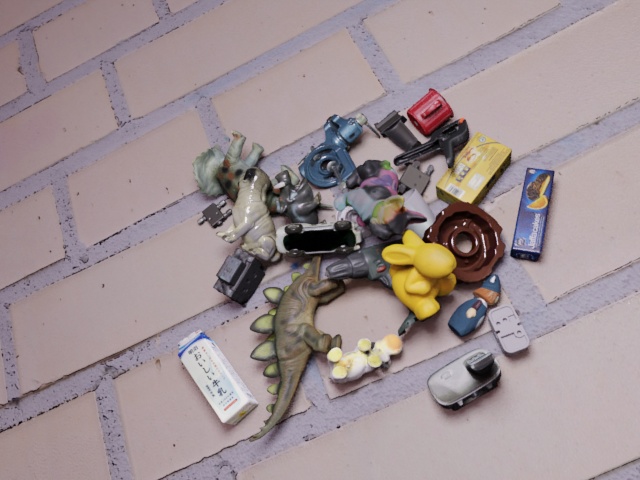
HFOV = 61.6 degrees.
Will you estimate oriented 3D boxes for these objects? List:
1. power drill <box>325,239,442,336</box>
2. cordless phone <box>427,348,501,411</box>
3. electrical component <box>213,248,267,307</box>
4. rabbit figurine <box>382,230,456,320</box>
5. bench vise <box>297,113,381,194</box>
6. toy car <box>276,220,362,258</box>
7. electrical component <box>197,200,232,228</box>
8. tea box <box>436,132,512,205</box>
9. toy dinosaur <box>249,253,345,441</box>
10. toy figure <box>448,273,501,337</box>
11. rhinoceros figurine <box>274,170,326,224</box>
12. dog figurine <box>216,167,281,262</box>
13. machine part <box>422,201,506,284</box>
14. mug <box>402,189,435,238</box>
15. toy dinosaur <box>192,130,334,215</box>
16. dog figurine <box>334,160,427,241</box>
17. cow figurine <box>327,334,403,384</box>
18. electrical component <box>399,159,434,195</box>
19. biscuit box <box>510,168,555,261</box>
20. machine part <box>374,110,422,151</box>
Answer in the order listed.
[{"bbox_3d":[0.151,0.103,1.179,0.232,0.086,0.207,-23,63,-20],"label":"power drill"},{"bbox_3d":[0.282,0.268,1.044,0.147,0.184,0.089,-31,69,3],"label":"cordless phone"},{"bbox_3d":[-0.192,0.088,1.280,0.058,0.134,0.115,24,79,21],"label":"electrical component"},{"bbox_3d":[0.211,0.054,1.074,0.122,0.173,0.162,-36,77,-22],"label":"rabbit figurine"},{"bbox_3d":[0.049,-0.199,1.312,0.224,0.128,0.241,-33,39,10],"label":"bench vise"},{"bbox_3d":[-0.003,-0.004,1.251,0.202,0.056,0.073,-4,106,3],"label":"toy car"},{"bbox_3d":[-0.280,-0.063,1.425,0.094,0.021,0.063,-38,65,-1],"label":"electrical component"},{"bbox_3d":[0.357,-0.154,1.250,0.098,0.068,0.169,37,82,25],"label":"tea box"},{"bbox_3d":[-0.054,0.214,1.212,0.199,0.105,0.471,-2,60,23],"label":"toy dinosaur"},{"bbox_3d":[0.337,0.138,1.146,0.154,0.064,0.057,-45,106,-8],"label":"toy figure"},{"bbox_3d":[-0.049,-0.079,1.291,0.112,0.073,0.190,-17,110,10],"label":"rhinoceros figurine"},{"bbox_3d":[-0.139,-0.060,1.286,0.121,0.172,0.190,22,83,57],"label":"dog figurine"},{"bbox_3d":[0.313,0.007,1.177,0.179,0.056,0.179,1,79,-7],"label":"machine part"},{"bbox_3d":[0.222,-0.056,1.243,0.081,0.109,0.107,-35,99,26],"label":"mug"},{"bbox_3d":[-0.174,-0.138,1.379,0.405,0.131,0.192,40,101,18],"label":"toy dinosaur"},{"bbox_3d":[0.143,-0.088,1.142,0.191,0.108,0.219,-57,28,-12],"label":"dog figurine"},{"bbox_3d":[0.098,0.260,1.161,0.167,0.098,0.068,-16,59,-11],"label":"cow figurine"},{"bbox_3d":[0.221,-0.148,1.303,0.078,0.045,0.102,26,80,-6],"label":"electrical component"},{"bbox_3d":[0.469,-0.057,1.184,0.063,0.059,0.202,10,73,20],"label":"biscuit box"},{"bbox_3d":[0.203,-0.268,1.356,0.084,0.039,0.139,-32,62,-4],"label":"machine part"}]
